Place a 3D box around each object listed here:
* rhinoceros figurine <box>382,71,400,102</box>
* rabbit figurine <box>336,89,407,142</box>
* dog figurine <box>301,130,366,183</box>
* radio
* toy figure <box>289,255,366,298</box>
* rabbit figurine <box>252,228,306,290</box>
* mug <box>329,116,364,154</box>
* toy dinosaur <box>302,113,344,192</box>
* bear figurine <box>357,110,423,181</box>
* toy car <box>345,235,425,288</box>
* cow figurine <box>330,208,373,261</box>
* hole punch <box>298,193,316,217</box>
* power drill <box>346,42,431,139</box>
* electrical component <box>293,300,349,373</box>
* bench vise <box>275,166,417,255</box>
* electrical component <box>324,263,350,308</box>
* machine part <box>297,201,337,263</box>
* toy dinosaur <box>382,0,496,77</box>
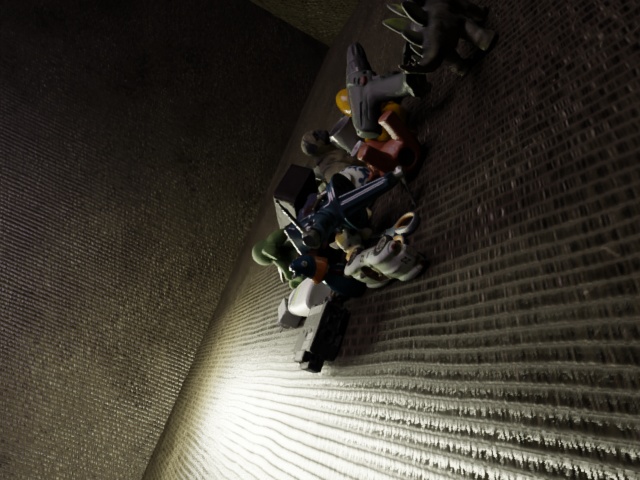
[{"bbox_3d":[0.167,-0.352,1.421,0.190,0.073,0.112,-60,24,9],"label":"rhinoceros figurine"},{"bbox_3d":[0.115,-0.300,1.290,0.122,0.173,0.162,-57,10,14],"label":"rabbit figurine"},{"bbox_3d":[0.028,-0.178,1.355,0.121,0.190,0.172,-54,18,38],"label":"dog figurine"},{"bbox_3d":[-0.060,-0.086,1.510,0.229,0.073,0.131,80,-147,-49],"label":"radio"},{"bbox_3d":[0.013,0.066,1.031,0.064,0.154,0.058,-60,17,22],"label":"toy figure"},{"bbox_3d":[-0.100,0.046,1.387,0.159,0.170,0.121,81,-157,-65],"label":"rabbit figurine"},{"bbox_3d":[0.081,-0.268,1.472,0.109,0.107,0.081,-49,18,7],"label":"mug"},{"bbox_3d":[0.071,-0.289,1.581,0.405,0.131,0.192,-44,39,38],"label":"toy dinosaur"},{"bbox_3d":[0.131,-0.187,1.123,0.120,0.132,0.196,-56,19,1],"label":"bear figurine"},{"bbox_3d":[0.104,0.041,0.906,0.056,0.073,0.202,-65,13,-18],"label":"toy car"},{"bbox_3d":[0.059,-0.025,1.155,0.068,0.098,0.167,-48,20,31],"label":"cow figurine"},{"bbox_3d":[0.009,-0.060,1.389,0.092,0.115,0.142,-36,30,47],"label":"hole punch"},{"bbox_3d":[0.132,-0.343,1.135,0.207,0.086,0.232,-10,79,46],"label":"power drill"},{"bbox_3d":[-0.002,0.195,1.065,0.134,0.058,0.115,-69,12,-19],"label":"electrical component"},{"bbox_3d":[0.052,-0.067,1.013,0.241,0.128,0.223,-28,2,26],"label":"bench vise"},{"bbox_3d":[0.040,0.094,1.114,0.102,0.045,0.078,-68,15,-16],"label":"electrical component"},{"bbox_3d":[-0.003,-0.004,1.252,0.179,0.056,0.179,9,-90,-72],"label":"machine part"},{"bbox_3d":[0.220,-0.400,1.019,0.105,0.198,0.471,-57,13,39],"label":"toy dinosaur"}]
